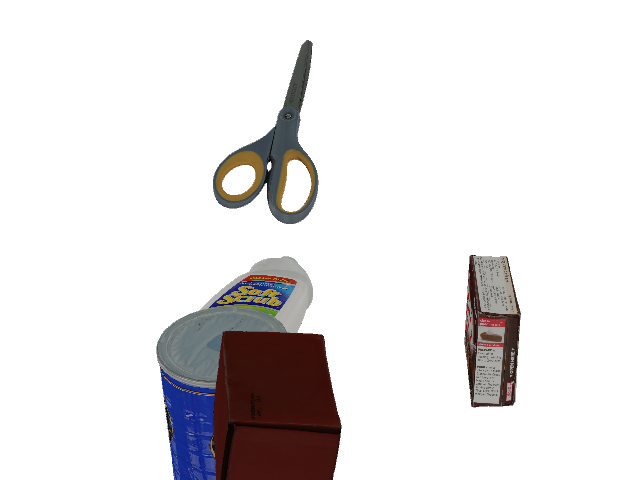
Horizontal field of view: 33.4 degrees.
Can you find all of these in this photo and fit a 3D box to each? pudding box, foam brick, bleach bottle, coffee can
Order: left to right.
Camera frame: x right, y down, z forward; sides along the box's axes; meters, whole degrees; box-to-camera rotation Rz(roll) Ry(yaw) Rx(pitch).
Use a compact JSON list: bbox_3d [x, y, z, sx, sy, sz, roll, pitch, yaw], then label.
[{"bbox_3d":[-0.073,0.139,0.858,0.103,0.140,0.103,-2,29,1],"label":"coffee can"},{"bbox_3d":[-0.070,0.074,1.080,0.102,0.068,0.250,9,23,9],"label":"bleach bottle"},{"bbox_3d":[-0.023,0.085,0.508,0.053,0.051,0.078,4,27,-8],"label":"foam brick"},{"bbox_3d":[0.144,0.075,0.906,0.039,0.090,0.113,0,24,2],"label":"pudding box"}]

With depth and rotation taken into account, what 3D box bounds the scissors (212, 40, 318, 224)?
[{"bbox_3d":[-0.046,-0.096,0.915,0.096,0.202,0.016,-6,-36,-1],"label":"scissors"}]
